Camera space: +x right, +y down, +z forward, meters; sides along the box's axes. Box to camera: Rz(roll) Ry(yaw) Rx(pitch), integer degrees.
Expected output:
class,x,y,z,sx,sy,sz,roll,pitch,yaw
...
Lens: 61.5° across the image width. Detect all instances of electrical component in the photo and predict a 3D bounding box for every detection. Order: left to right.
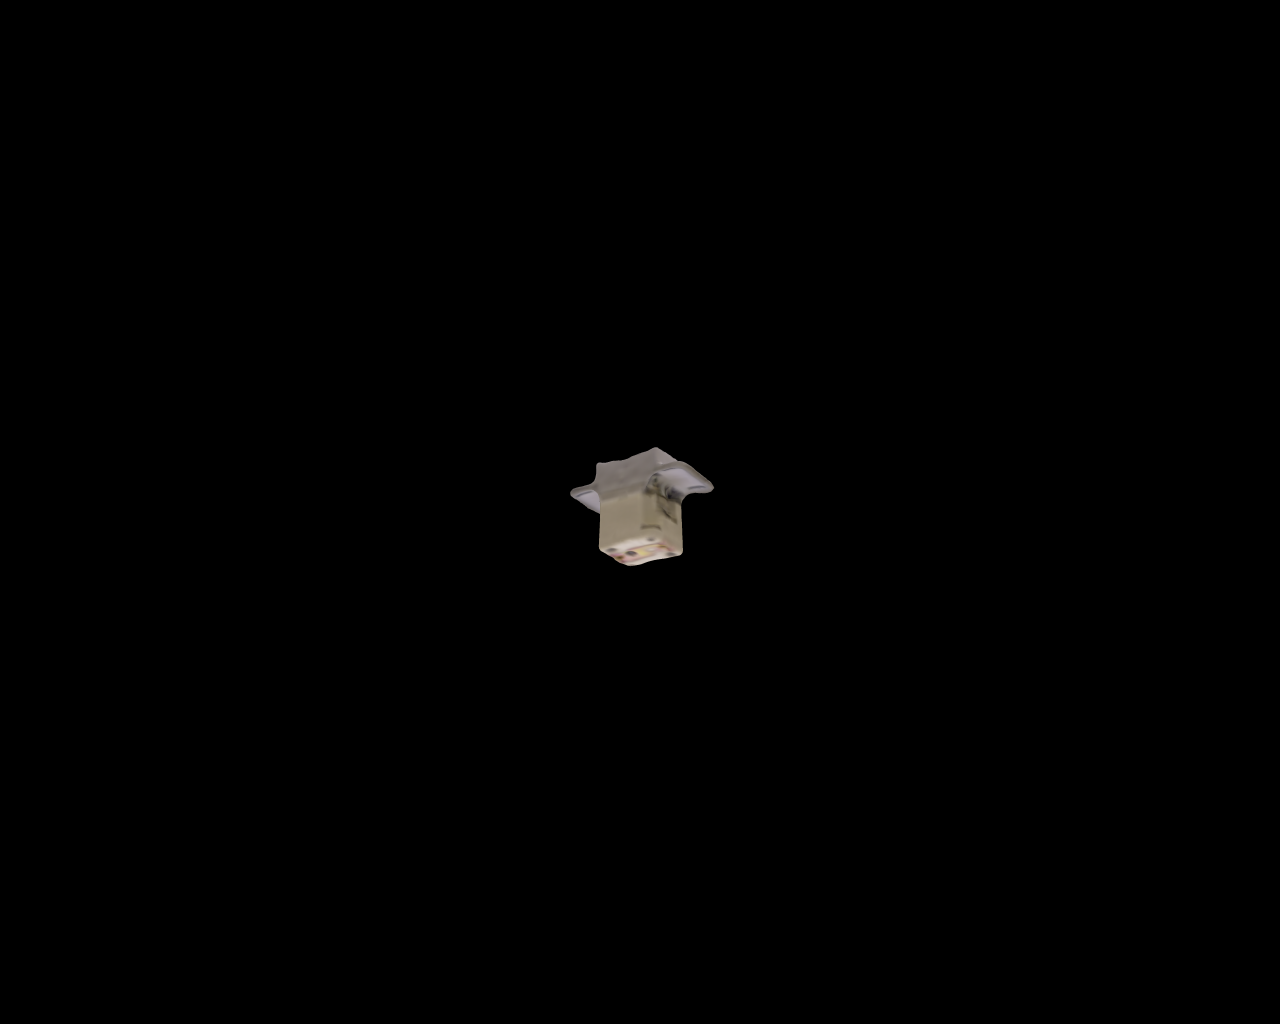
class,x,y,z,sx,sy,sz,roll,pitch,yaw
electrical component,0.001,-0.003,0.650,0.081,0.064,0.042,-14,-27,29
